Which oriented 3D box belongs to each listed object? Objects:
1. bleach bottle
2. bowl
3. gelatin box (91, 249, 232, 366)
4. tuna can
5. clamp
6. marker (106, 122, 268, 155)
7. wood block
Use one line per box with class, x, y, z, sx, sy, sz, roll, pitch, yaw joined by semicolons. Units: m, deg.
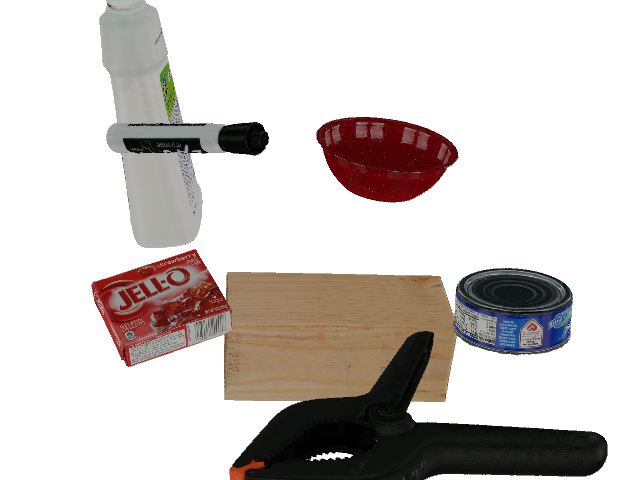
bleach bottle;-0.156;-0.119;0.962;0.068;0.251;0.102;-6;37;-1
bowl;0.072;-0.087;1.210;0.162;0.055;0.162;6;27;-3
gelatin box;-0.122;0.051;0.822;0.089;0.030;0.073;-18;47;-20
tuna can;0.141;0.050;0.783;0.086;0.034;0.086;0;20;0
clamp;0.036;0.109;0.621;0.209;0.036;0.165;-10;24;-26
marker;-0.080;-0.061;0.635;0.121;0.020;0.020;5;3;37
wood block;0.013;0.091;1.002;0.206;0.090;0.091;1;30;-6
